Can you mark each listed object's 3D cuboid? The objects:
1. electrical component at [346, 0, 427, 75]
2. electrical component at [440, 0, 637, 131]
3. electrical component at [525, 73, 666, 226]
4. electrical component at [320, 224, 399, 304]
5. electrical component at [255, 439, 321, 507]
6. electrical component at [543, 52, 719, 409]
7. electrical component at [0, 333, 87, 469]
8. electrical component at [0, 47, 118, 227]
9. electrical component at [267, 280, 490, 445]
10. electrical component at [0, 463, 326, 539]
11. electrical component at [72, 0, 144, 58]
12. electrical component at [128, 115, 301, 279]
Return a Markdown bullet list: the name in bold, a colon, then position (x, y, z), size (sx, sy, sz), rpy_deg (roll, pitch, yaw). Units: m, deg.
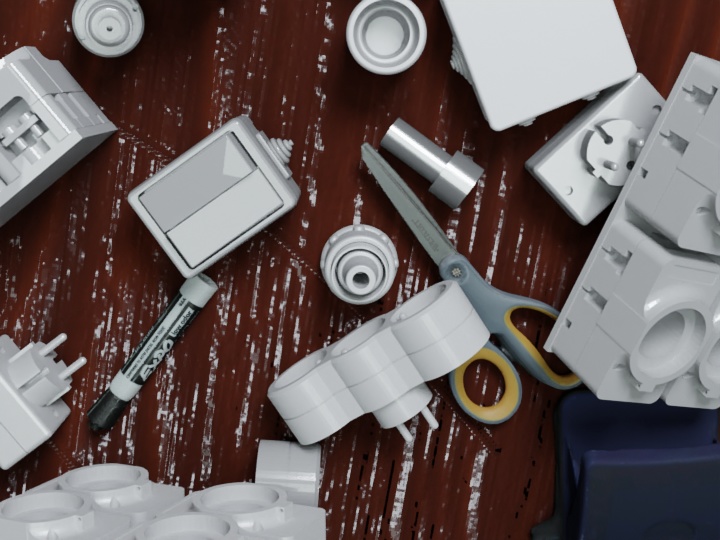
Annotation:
- **electrical component**: position (0.014, -0.135, 0.621), size (0.045, 0.055, 0.045), rpy_deg (0, 100, 0)
- **electrical component**: position (0.100, -0.138, 0.624), size (0.100, 0.048, 0.099), rpy_deg (-22, 100, 4)
- **electrical component**: position (0.146, -0.069, 0.624), size (0.083, 0.075, 0.047), rpy_deg (-43, 98, 7)
- **electrical component**: position (0.000, 0.000, 0.643), size (0.048, 0.062, 0.048), rpy_deg (0, 101, -1)
- **electrical component**: position (-0.065, 0.174, 0.679), size (0.074, 0.052, 0.138), rpy_deg (3, 100, -1)
- **electrical component**: position (0.197, -0.013, 0.602), size (0.105, 0.060, 0.186), rpy_deg (9, 115, -31)
- **electrical component**: position (-0.204, 0.070, 0.662), size (0.077, 0.047, 0.065), rpy_deg (-37, 99, 7)
- **electrical component**: position (-0.225, -0.056, 0.617), size (0.150, 0.089, 0.061), rpy_deg (-38, 98, 6)
- **electrical component**: position (0.019, 0.070, 0.651), size (0.138, 0.052, 0.073), rpy_deg (-30, 99, 19)
- **electrical component**: position (-0.124, 0.162, 0.617), size (0.186, 0.105, 0.060), rpy_deg (3, 98, 24)
- **electrical component**: position (-0.143, -0.141, 0.611), size (0.040, 0.078, 0.040), rpy_deg (-4, 109, -13)
- **electrical component**: position (-0.080, -0.047, 0.634), size (0.096, 0.061, 0.061), rpy_deg (-35, 99, 6)
